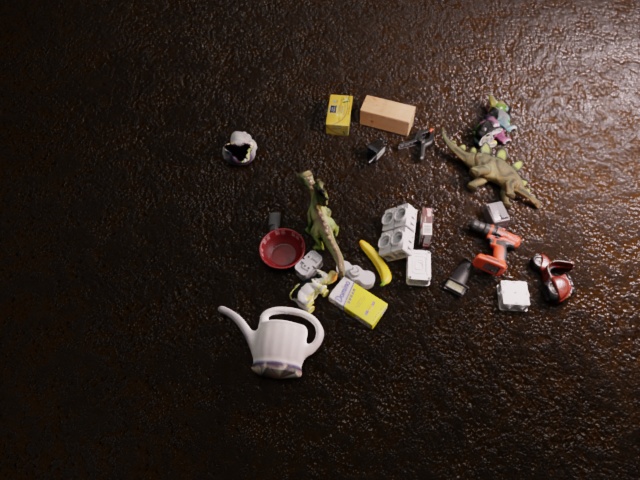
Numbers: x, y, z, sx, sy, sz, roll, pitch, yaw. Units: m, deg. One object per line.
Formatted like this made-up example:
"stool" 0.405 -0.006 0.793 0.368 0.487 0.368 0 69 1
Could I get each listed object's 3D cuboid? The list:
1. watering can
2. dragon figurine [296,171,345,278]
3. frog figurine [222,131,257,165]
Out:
"watering can" -0.164 0.313 1.603 0.348 0.102 0.229 5 60 5
"dragon figurine" 0.005 -0.088 1.754 0.122 0.237 0.419 -20 47 -9
"frog figurine" -0.322 -0.366 2.052 0.137 0.121 0.162 -24 25 -2
